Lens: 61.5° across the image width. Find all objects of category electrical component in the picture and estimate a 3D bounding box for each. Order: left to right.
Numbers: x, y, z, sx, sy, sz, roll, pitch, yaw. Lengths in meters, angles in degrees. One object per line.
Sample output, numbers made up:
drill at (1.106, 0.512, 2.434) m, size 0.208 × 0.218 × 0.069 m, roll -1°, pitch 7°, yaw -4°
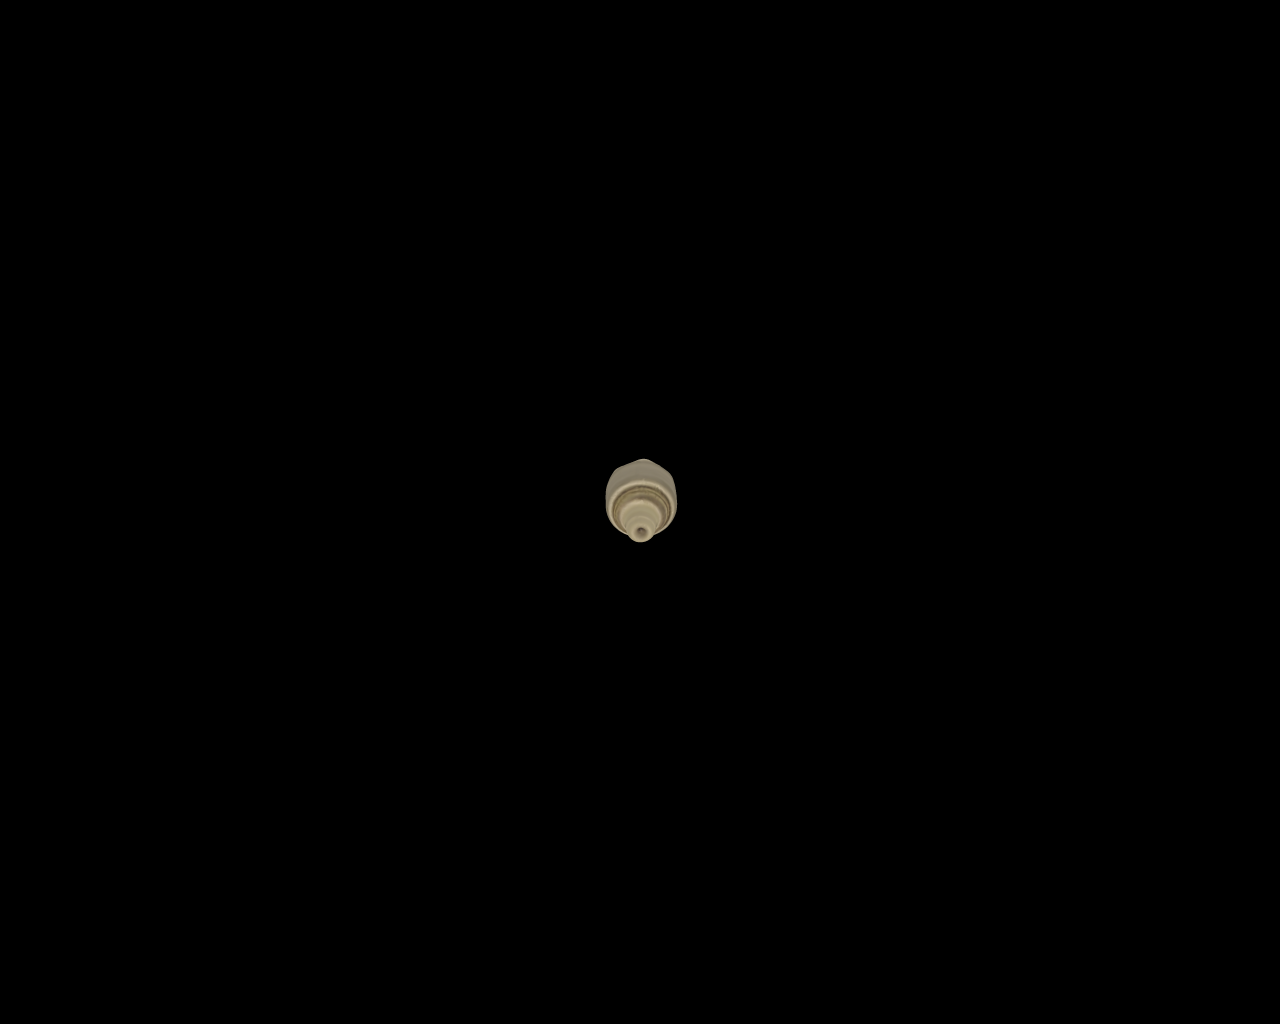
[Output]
electrical component at (0.001, -0.003, 0.650) m, size 0.043 × 0.043 × 0.062 m, roll 0°, pitch 30°, yaw 0°
